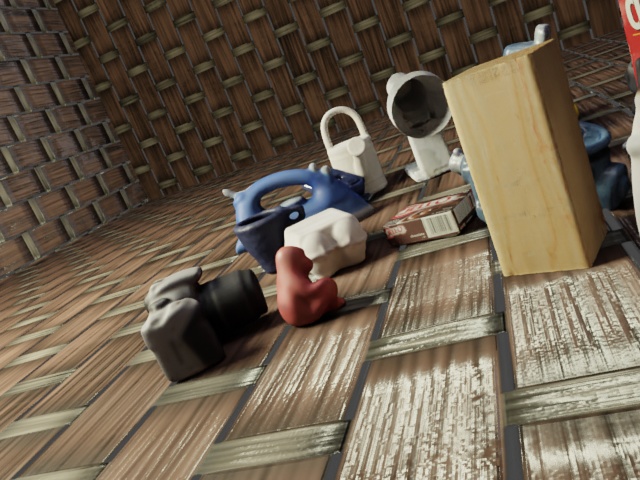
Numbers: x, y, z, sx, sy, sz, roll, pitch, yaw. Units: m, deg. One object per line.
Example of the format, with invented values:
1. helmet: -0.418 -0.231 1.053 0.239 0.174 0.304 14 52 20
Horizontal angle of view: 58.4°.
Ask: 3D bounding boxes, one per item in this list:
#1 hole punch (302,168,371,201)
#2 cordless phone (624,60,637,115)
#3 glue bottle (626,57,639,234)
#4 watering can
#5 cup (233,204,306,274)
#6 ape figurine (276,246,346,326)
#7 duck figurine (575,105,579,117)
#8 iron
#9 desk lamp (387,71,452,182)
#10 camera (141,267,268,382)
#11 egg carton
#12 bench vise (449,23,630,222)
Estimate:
1. hole punch: 0.034 -0.104 1.163 0.100 0.091 0.109 -9 19 42
2. cordless phone: 0.573 -0.327 0.990 0.093 0.185 0.148 -12 17 35
3. glue bottle: 0.288 -0.069 0.482 0.078 0.173 0.037 -30 16 -30
4. watering can: 0.070 -0.190 1.220 0.101 0.194 0.172 -28 15 -24
5. cup: -0.068 -0.001 0.925 0.117 0.095 0.091 -22 14 1
6. ape figurine: -0.022 0.049 0.676 0.076 0.092 0.077 -26 15 -17
7. duck figurine: 0.459 -0.264 1.135 0.105 0.086 0.077 -28 15 -21
8. iron: -0.044 -0.068 1.044 0.258 0.141 0.118 -22 14 2
9. desk lamp: 0.196 -0.230 1.137 0.118 0.214 0.203 -22 14 2
10. camera: -0.140 0.083 0.706 0.137 0.101 0.143 -23 14 -2
11. egg carton: 0.008 0.003 0.849 0.107 0.069 0.150 -25 14 -12
12. bench vise: 0.232 -0.125 0.676 0.206 0.220 0.122 -13 17 33
